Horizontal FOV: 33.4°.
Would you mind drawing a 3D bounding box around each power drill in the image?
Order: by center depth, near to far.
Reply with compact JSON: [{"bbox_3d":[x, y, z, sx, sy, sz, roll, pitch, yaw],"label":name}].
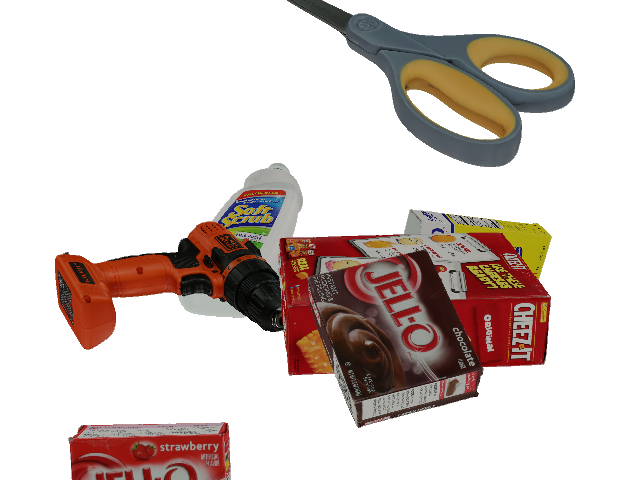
[{"bbox_3d":[-0.133,0.045,0.963,0.187,0.057,0.185,-9,25,-26],"label":"power drill"}]

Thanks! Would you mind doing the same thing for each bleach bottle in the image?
[{"bbox_3d":[-0.082,-0.014,1.220,0.102,0.068,0.250,3,35,10],"label":"bleach bottle"}]

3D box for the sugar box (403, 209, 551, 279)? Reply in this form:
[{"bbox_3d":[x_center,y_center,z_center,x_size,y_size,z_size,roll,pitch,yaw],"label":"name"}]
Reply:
[{"bbox_3d":[0.185,0.019,1.300,0.176,0.093,0.048,4,21,-20],"label":"sugar box"}]

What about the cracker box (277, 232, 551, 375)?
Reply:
[{"bbox_3d":[0.072,0.052,0.930,0.213,0.072,0.164,-1,20,-4],"label":"cracker box"}]

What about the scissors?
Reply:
[{"bbox_3d":[0.043,-0.102,0.525,0.096,0.016,0.202,-20,47,-21],"label":"scissors"}]

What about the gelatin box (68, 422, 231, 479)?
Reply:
[{"bbox_3d":[-0.095,0.143,0.605,0.089,0.073,0.030,-2,6,2],"label":"gelatin box"}]

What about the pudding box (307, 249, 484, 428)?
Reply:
[{"bbox_3d":[0.049,0.065,0.730,0.090,0.113,0.039,-14,-39,-9],"label":"pudding box"}]
